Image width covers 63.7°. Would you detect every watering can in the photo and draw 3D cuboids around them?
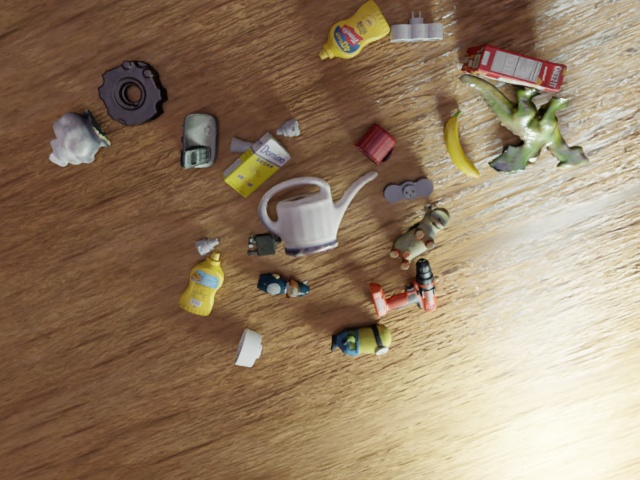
[{"bbox_3d":[0.004,-0.072,1.440,0.348,0.105,0.222,-10,104,-4],"label":"watering can"}]

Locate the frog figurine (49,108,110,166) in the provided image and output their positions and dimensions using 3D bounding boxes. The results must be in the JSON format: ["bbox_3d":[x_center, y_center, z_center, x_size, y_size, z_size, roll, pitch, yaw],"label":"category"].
[{"bbox_3d":[-0.668,-0.264,1.386,0.160,0.125,0.135,-33,122,-4],"label":"frog figurine"}]

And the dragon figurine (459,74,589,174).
[{"bbox_3d":[0.539,-0.289,1.395,0.410,0.124,0.239,13,111,-2],"label":"dragon figurine"}]
